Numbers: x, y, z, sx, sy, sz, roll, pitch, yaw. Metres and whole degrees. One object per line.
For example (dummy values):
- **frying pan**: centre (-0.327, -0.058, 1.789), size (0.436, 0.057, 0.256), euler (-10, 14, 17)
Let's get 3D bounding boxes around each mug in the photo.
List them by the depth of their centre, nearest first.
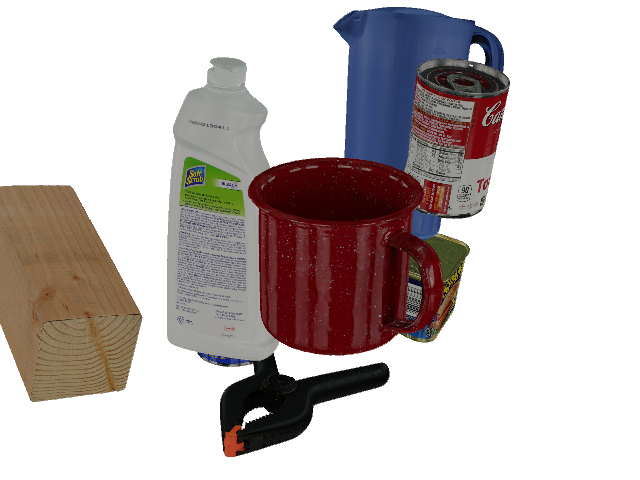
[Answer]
- **mug**: centre (0.017, 0.012, 0.573), size (0.117, 0.081, 0.093), euler (20, 31, 36)

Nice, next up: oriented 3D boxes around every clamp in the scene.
- **clamp**: centre (-0.030, 0.157, 1.091), size (0.165, 0.036, 0.209), euler (12, 27, 17)

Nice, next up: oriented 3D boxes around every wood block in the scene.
- **wood block**: centre (-0.247, 0.042, 0.986), size (0.090, 0.091, 0.206), euler (-3, 37, -32)

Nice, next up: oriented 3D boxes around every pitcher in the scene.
- **pitcher**: centre (0.098, -0.126, 1.150), size (0.149, 0.243, 0.144), euler (12, 14, 31)

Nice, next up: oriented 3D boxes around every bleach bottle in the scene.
- **bleach bottle**: centre (-0.076, -0.026, 0.897), size (0.102, 0.251, 0.068), euler (9, 24, 7)

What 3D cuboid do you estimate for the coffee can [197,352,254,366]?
- **coffee can**: centre (-0.108, 0.069, 1.317), size (0.103, 0.140, 0.103), euler (-2, 25, 1)

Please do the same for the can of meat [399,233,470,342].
- **can of meat**: centre (0.121, 0.053, 1.187), size (0.057, 0.084, 0.102), euler (19, 32, 18)

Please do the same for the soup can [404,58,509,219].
- **soup can**: centre (0.098, -0.075, 0.794), size (0.068, 0.102, 0.068), euler (5, 29, -3)
